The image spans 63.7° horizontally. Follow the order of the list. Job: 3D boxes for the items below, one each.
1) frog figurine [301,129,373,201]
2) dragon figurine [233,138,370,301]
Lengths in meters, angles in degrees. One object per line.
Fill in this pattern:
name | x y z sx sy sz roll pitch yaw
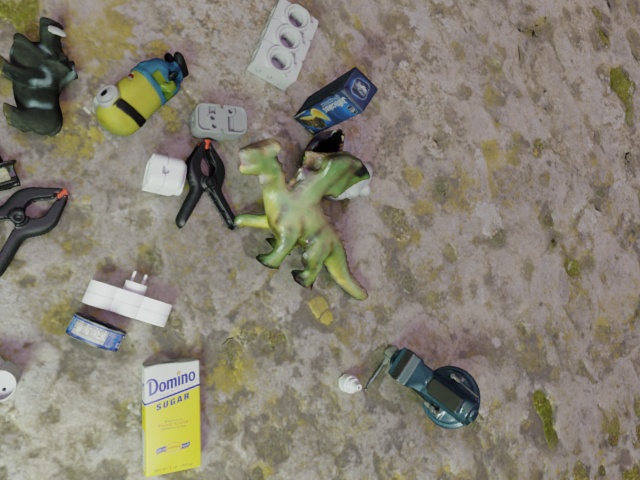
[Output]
frog figurine | 0.039 -0.146 1.053 0.158 0.122 0.139 19 64 -60
dragon figurine | 0.003 -0.048 0.945 0.406 0.124 0.240 28 106 -32
